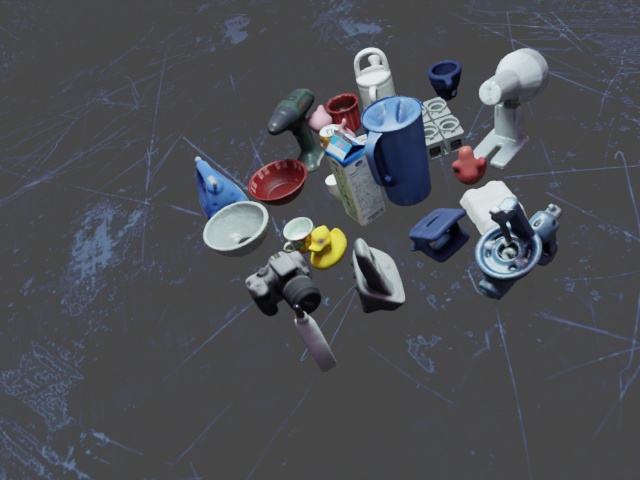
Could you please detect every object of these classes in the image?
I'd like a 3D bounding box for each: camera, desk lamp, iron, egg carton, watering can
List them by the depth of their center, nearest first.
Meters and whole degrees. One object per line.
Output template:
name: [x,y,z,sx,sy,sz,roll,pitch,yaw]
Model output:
camera: [-0.071,0.099,1.213,0.143,0.101,0.136,-33,44,-12]
egg carton: [0.371,-0.060,1.221,0.107,0.070,0.150,-21,43,1]
desk lamp: [0.440,-0.311,1.340,0.117,0.214,0.203,24,59,38]
iron: [-0.289,-0.153,1.525,0.119,0.142,0.257,-31,43,-10]
watering can: [0.151,-0.455,1.615,0.101,0.194,0.172,-22,43,0]

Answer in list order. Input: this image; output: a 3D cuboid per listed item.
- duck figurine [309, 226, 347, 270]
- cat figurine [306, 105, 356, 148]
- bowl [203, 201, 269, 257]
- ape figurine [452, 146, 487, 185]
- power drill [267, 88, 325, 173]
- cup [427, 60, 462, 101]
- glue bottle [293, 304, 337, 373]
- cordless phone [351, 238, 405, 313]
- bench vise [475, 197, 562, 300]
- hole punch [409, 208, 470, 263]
duck figurine: [0.012,0.005,1.287,0.077,0.086,0.105,19,56,35]
cat figurine: [0.024,-0.316,1.581,0.127,0.118,0.067,11,52,30]
bowl: [-0.194,-0.013,1.395,0.167,0.075,0.167,-11,44,11]
ape figurine: [0.346,-0.181,1.336,0.077,0.092,0.076,4,48,25]
power drill: [-0.058,-0.285,1.516,0.075,0.209,0.230,0,47,22]
cup: [0.351,-0.428,1.581,0.091,0.095,0.117,-14,43,9]
glue bottle: [-0.019,0.173,1.065,0.037,0.173,0.078,-32,44,-11]
cordless phone: [0.102,0.044,1.137,0.094,0.185,0.147,-18,43,4]
bench vise: [0.364,-0.018,1.070,0.121,0.220,0.208,16,55,34]
hole punch: [0.248,-0.022,1.215,0.109,0.091,0.100,-40,46,-19]
